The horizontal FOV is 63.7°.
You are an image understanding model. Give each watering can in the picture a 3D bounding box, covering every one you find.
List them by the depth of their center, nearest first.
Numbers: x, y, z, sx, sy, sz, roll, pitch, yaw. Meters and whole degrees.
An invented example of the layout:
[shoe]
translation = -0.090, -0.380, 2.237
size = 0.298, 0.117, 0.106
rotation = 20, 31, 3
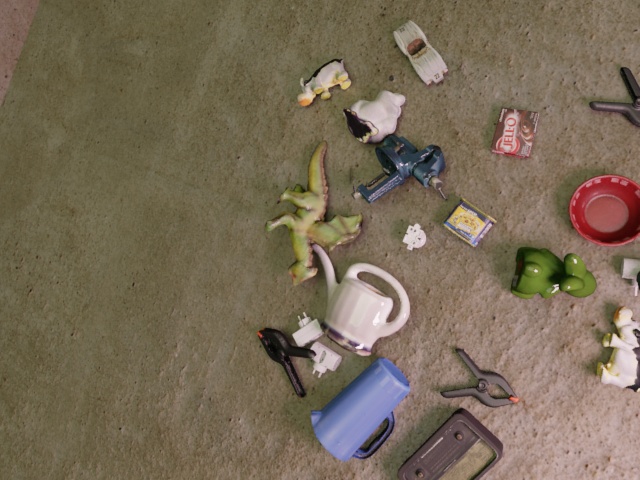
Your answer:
[watering can]
translation = 0.071, 0.155, 1.341
size = 0.351, 0.103, 0.224
rotation = 27, 90, 37

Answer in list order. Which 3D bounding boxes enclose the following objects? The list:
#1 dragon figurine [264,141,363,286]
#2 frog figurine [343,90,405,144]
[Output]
[dragon figurine]
translation = 0.004, -0.071, 1.405
size = 0.244, 0.120, 0.414
rotation = 26, 78, 16
[frog figurine]
translation = 0.154, -0.343, 1.408
size = 0.139, 0.120, 0.162
rotation = 30, 58, 33
